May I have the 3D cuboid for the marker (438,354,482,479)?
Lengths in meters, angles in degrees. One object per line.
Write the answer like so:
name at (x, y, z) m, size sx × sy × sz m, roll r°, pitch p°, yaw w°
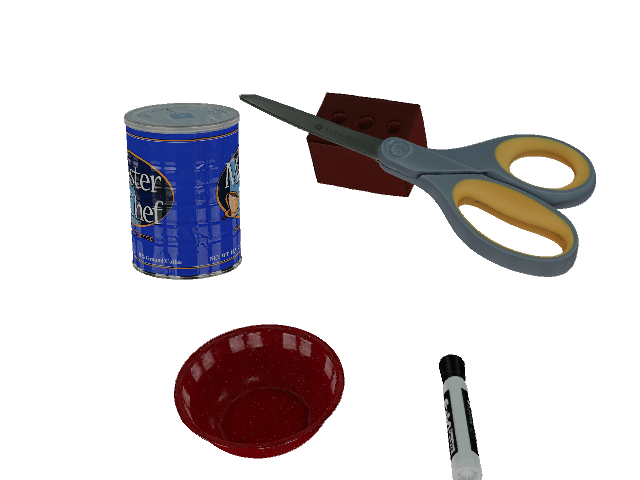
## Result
marker at (0.094, 0.118, 0.727) m, size 0.020 × 0.020 × 0.121 m, roll 0°, pitch 32°, yaw 1°

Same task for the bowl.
bowl at (-0.055, 0.153, 1.016) m, size 0.162 × 0.055 × 0.162 m, roll -4°, pitch 38°, yaw 3°

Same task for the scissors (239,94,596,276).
scissors at (0.060, -0.051, 0.572) m, size 0.202 × 0.016 × 0.096 m, roll 37°, pitch 58°, yaw 25°

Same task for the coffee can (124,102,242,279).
coffee can at (-0.124, -0.047, 0.975) m, size 0.103 × 0.140 × 0.103 m, roll 0°, pitch 18°, yaw 0°

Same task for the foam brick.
foam brick at (0.037, -0.073, 0.817) m, size 0.078 × 0.053 × 0.051 m, roll 10°, pitch -36°, yaw 18°
